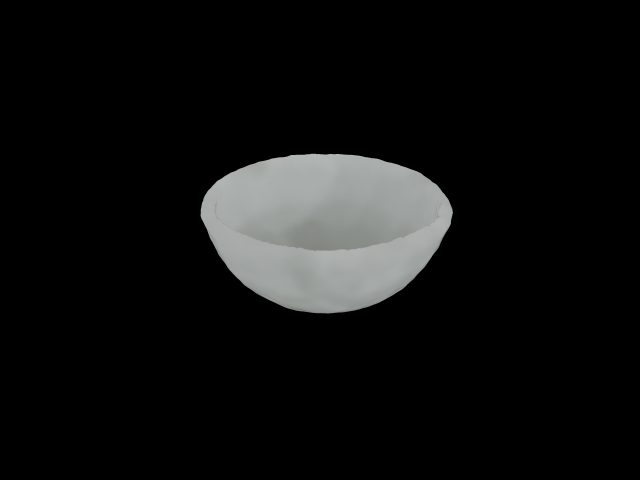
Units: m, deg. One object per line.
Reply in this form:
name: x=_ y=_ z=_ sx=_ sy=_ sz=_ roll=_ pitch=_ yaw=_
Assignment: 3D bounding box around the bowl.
bowl: x=0.004 y=0.001 z=0.400 sx=0.167 sy=0.075 sz=0.167 roll=0 pitch=29 yaw=0
